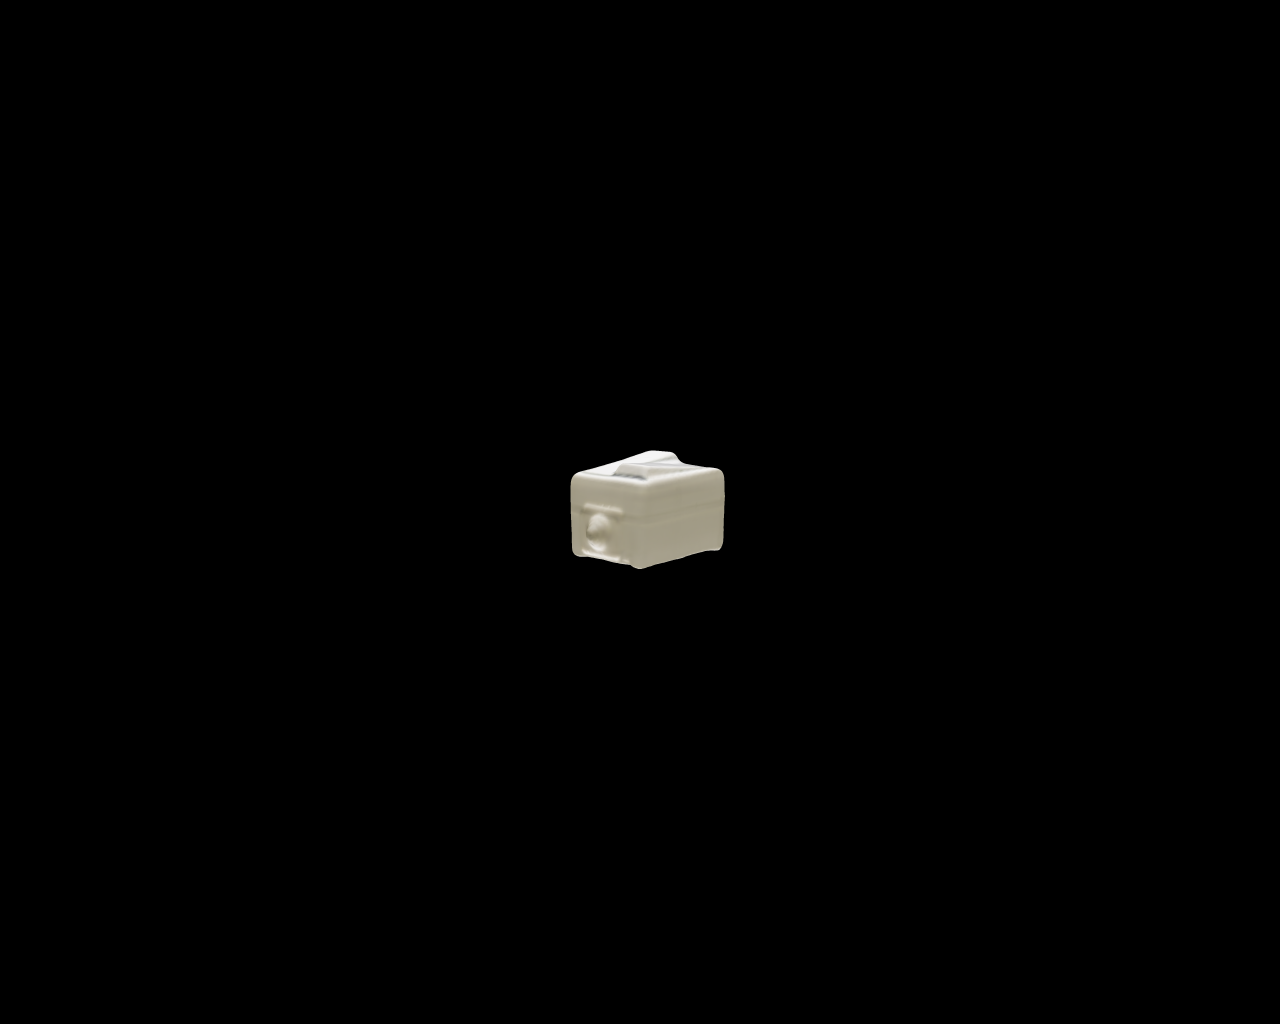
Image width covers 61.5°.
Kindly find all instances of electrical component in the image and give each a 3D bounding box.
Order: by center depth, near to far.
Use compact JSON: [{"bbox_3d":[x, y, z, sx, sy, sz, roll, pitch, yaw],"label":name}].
[{"bbox_3d":[0.001,-0.003,0.650,0.062,0.061,0.096,10,15,42],"label":"electrical component"}]
